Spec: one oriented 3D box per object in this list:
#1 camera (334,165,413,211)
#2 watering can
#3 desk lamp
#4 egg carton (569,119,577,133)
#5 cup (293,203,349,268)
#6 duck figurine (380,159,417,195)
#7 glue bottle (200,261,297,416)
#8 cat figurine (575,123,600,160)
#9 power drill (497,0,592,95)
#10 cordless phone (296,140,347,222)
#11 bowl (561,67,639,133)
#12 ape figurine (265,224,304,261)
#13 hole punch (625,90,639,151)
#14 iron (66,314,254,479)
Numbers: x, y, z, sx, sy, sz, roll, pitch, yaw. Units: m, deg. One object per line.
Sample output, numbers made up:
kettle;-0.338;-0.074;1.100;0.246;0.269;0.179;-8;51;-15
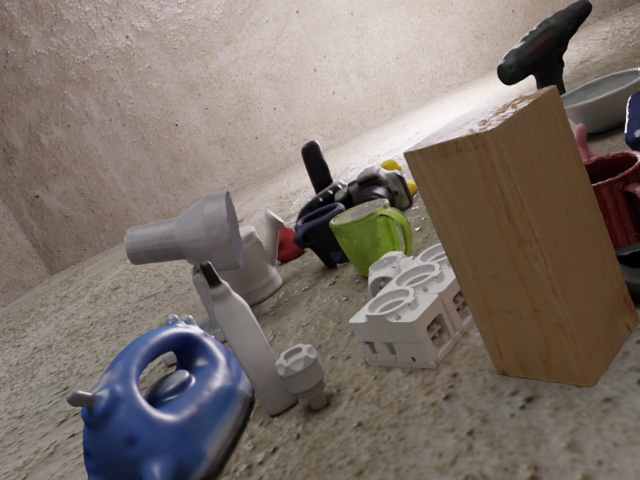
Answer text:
camera;0.089;-0.076;1.087;0.143;0.101;0.137;-20;15;22
watering can;-0.145;0.010;0.995;0.173;0.194;0.100;-33;15;-25
desk lamp;-0.189;0.051;0.881;0.203;0.214;0.118;-25;14;3
egg carton;0.349;-0.145;0.936;0.150;0.069;0.107;-19;15;27
cup;0.009;0.003;0.951;0.091;0.095;0.118;-14;18;41
duck figurine;0.151;-0.125;1.189;0.077;0.086;0.105;-18;16;29
glue bottle;-0.081;0.097;0.600;0.037;0.173;0.078;-29;14;-11
cat figurine;0.331;-0.132;0.821;0.067;0.118;0.127;-33;15;-26
power drill;0.468;-0.335;1.132;0.230;0.208;0.075;-29;14;-10
cordless phone;-0.015;-0.107;1.213;0.093;0.185;0.148;-12;19;44
bowl;0.490;-0.231;0.990;0.167;0.075;0.167;-24;14;7
ape figurine;-0.079;-0.004;1.146;0.076;0.092;0.078;-12;19;44
hole punch;0.454;-0.154;0.734;0.108;0.091;0.101;-13;19;42
iron;-0.156;0.152;0.600;0.118;0.141;0.258;-21;15;20
